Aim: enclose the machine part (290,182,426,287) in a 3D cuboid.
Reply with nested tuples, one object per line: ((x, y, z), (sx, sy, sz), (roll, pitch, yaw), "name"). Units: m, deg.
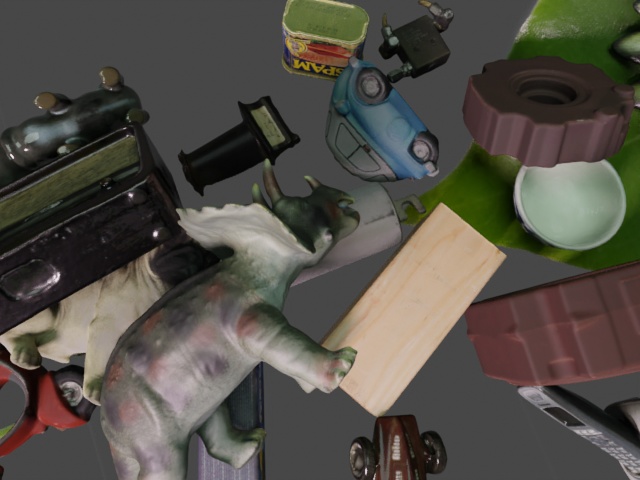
((-0.001, -0.002, 0.589), (0.243, 0.079, 0.079), (-22, 79, -6), "machine part")

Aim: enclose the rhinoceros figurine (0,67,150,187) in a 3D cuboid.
((-0.285, -0.120, 0.593), (0.190, 0.112, 0.073), (-36, 109, -22), "rhinoceros figurine")

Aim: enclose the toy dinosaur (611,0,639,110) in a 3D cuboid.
((0.472, -0.217, 0.643), (0.199, 0.105, 0.471), (-14, 73, -2), "toy dinosaur")

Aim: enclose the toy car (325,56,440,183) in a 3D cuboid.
((0.061, -0.121, 0.614), (0.103, 0.109, 0.161), (-38, 92, 14), "toy car")

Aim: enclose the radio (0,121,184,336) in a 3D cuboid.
((-0.244, -0.011, 0.495), (0.230, 0.073, 0.131), (-31, 40, -8), "radio")

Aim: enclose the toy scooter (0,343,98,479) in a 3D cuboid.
((-0.329, 0.161, 0.543), (0.184, 0.075, 0.135), (31, 79, 0), "toy scooter")

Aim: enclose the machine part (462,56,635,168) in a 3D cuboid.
((0.250, -0.150, 0.602), (0.179, 0.056, 0.179), (-3, 42, 2), "machine part")

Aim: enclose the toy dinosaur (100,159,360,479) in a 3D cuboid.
((-0.107, 0.109, 0.459), (0.192, 0.131, 0.405), (43, 92, 6), "toy dinosaur")

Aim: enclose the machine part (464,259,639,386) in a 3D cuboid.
((0.258, 0.075, 0.516), (0.201, 0.201, 0.087), (-14, 82, -5), "machine part")

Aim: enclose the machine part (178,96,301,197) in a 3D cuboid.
((-0.099, -0.110, 0.632), (0.139, 0.039, 0.084), (-34, 89, -11), "machine part")

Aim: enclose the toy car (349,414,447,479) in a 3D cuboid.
((0.074, 0.262, 0.480), (0.089, 0.053, 0.202), (4, 82, -16), "toy car")

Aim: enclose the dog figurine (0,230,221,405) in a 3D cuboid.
((-0.211, 0.040, 0.539), (0.172, 0.121, 0.190), (30, 85, -10), "dog figurine")

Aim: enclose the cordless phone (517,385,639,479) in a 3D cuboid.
((0.300, 0.176, 0.522), (0.184, 0.146, 0.089), (29, 69, 3), "cordless phone")

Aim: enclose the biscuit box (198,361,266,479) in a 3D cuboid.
((-0.088, 0.197, 0.549), (0.063, 0.059, 0.202), (-2, 78, -1), "biscuit box")

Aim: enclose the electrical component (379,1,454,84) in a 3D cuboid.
((0.119, -0.247, 0.665), (0.102, 0.045, 0.078), (-22, 77, -7), "electrical component")
